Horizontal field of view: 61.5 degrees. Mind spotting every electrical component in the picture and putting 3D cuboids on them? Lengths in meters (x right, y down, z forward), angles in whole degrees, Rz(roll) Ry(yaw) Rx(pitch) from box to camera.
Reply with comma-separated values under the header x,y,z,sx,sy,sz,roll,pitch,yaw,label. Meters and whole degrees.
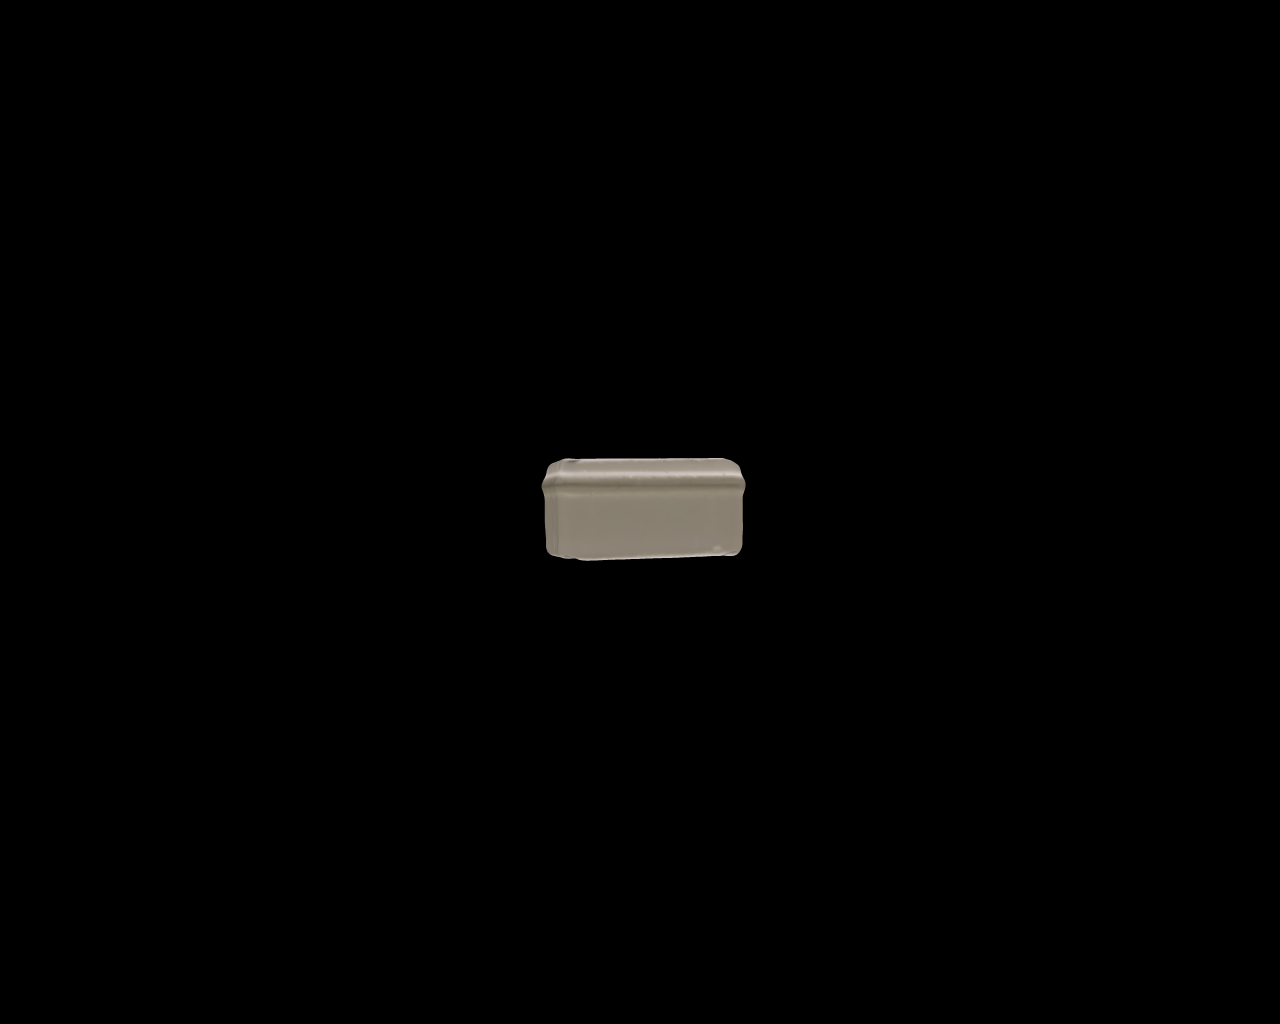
x,y,z,sx,sy,sz,roll,pitch,yaw,label
0.001,-0.003,0.650,0.113,0.057,0.078,0,0,-13,electrical component
